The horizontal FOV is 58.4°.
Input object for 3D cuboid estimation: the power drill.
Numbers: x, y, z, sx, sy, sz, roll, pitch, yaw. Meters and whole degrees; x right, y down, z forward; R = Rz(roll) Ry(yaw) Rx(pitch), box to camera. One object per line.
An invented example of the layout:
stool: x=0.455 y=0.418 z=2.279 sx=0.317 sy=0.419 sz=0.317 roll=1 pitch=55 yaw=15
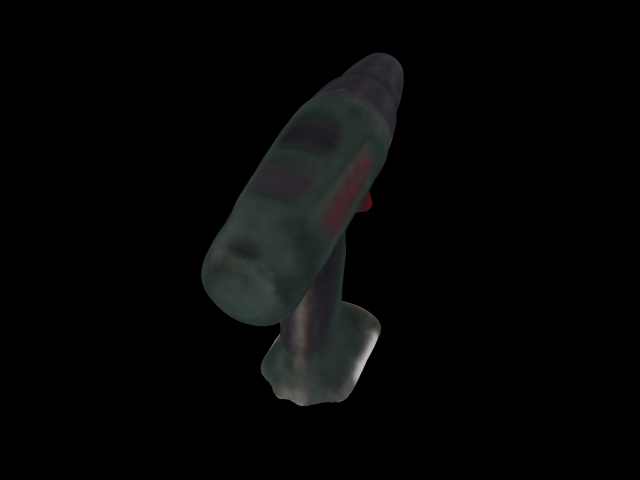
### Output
power drill: x=0.004 y=0.001 z=0.400 sx=0.075 sy=0.208 sz=0.230 roll=13 pitch=38 yaw=18
